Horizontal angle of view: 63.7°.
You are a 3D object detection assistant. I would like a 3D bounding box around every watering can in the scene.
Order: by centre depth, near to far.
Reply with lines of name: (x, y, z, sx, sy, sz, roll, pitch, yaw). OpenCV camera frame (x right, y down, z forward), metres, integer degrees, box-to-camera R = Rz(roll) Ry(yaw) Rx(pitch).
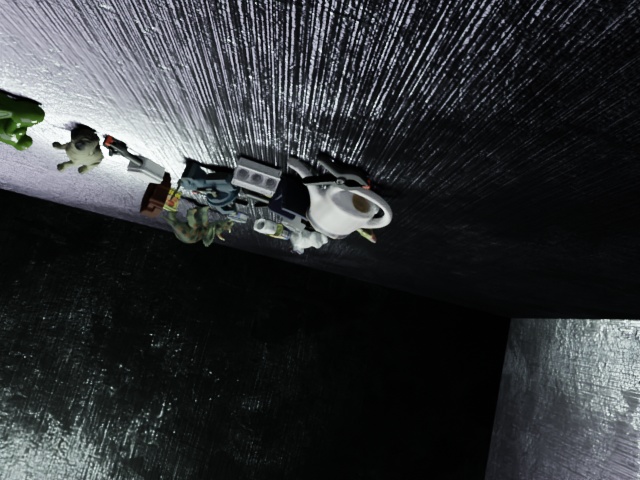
watering can: (0.031, -0.109, 1.434, 0.346, 0.106, 0.220, 25, 146, -17)

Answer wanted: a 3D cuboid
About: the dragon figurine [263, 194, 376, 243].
dragon figurine: (0.005, -0.086, 1.710, 0.410, 0.122, 0.242, 23, 179, 0)

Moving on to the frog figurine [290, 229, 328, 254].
frog figurine: (-0.052, -0.010, 2.303, 0.158, 0.125, 0.135, -29, 143, 17)
